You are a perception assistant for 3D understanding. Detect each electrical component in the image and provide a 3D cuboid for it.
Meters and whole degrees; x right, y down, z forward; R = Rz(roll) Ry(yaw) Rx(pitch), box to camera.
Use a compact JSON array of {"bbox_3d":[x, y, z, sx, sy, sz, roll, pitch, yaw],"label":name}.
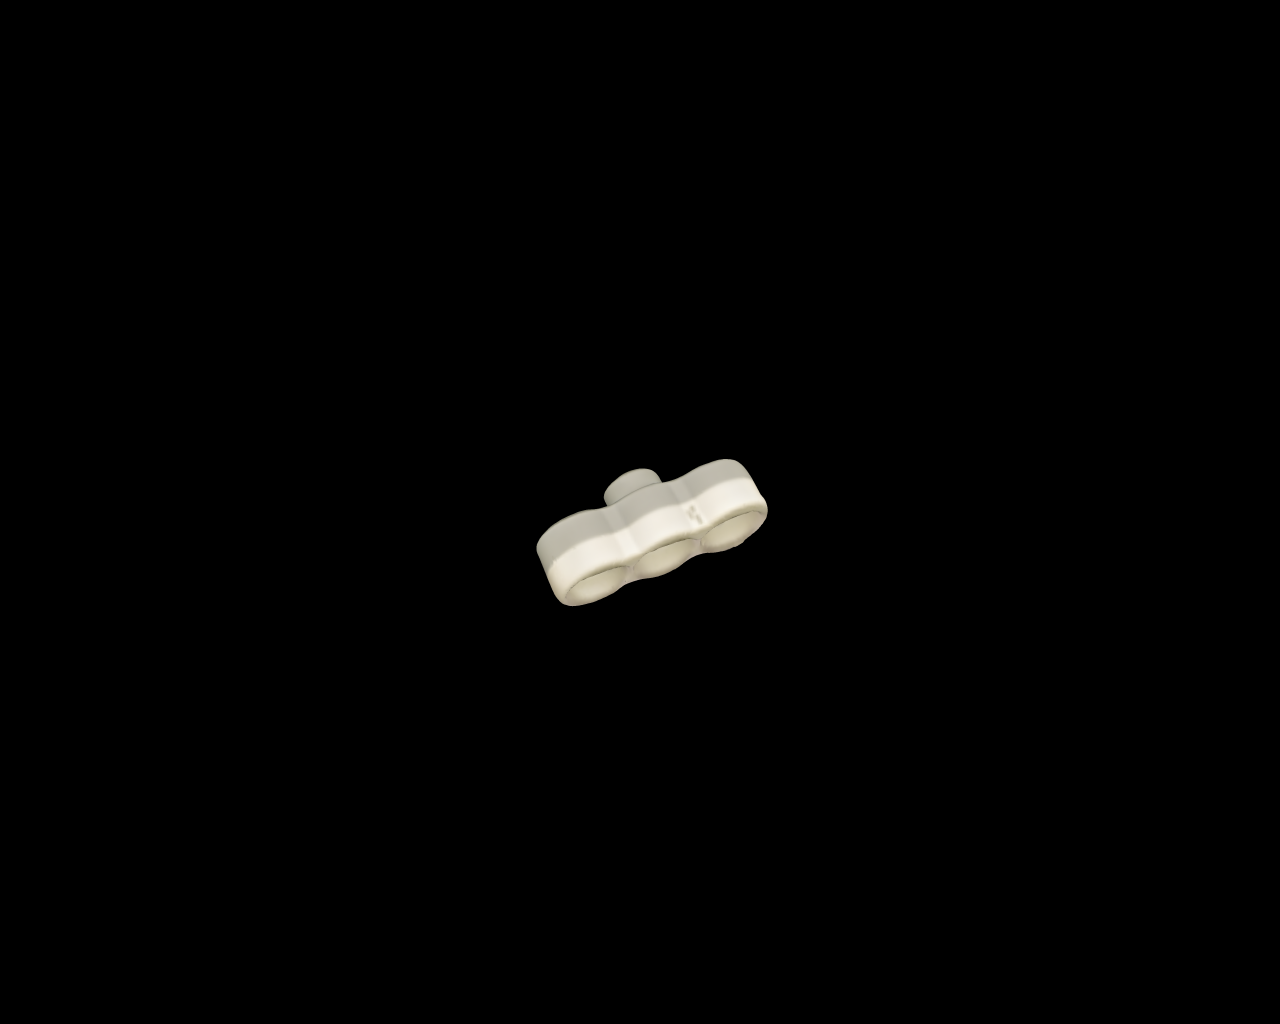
[{"bbox_3d":[0.001,-0.003,0.650,0.138,0.074,0.052,-22,-25,-10],"label":"electrical component"}]
